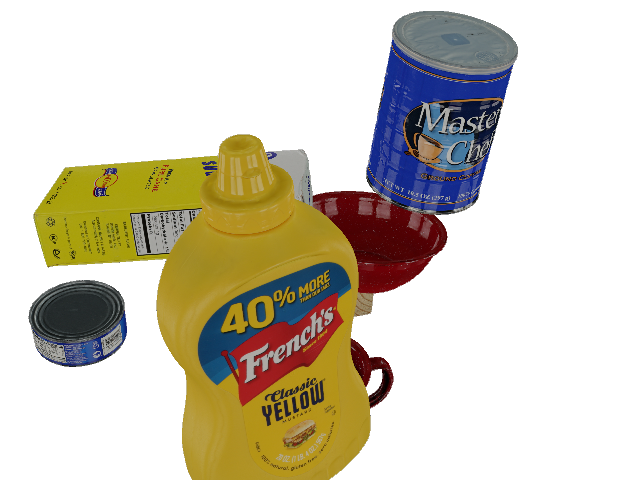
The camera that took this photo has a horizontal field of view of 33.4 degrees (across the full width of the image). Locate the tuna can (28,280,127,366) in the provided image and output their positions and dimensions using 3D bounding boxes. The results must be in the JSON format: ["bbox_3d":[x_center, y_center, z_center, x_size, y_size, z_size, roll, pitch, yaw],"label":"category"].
[{"bbox_3d":[-0.220,0.076,0.974,0.086,0.034,0.086,0,37,0],"label":"tuna can"}]

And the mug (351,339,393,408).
[{"bbox_3d":[0.009,0.135,0.928,0.117,0.081,0.093,-17,42,-17],"label":"mug"}]

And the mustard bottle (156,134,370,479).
[{"bbox_3d":[-0.027,0.037,0.501,0.096,0.192,0.058,-20,38,-21],"label":"mustard bottle"}]

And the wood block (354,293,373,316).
[{"bbox_3d":[-0.030,0.023,1.299,0.090,0.090,0.206,-7,19,-34],"label":"wood block"}]

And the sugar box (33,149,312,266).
[{"bbox_3d":[-0.095,-0.024,0.724,0.176,0.048,0.093,-7,24,3],"label":"sugar box"}]

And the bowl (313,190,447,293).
[{"bbox_3d":[0.044,0.007,1.074,0.162,0.055,0.162,5,27,-3],"label":"bowl"}]

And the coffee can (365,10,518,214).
[{"bbox_3d":[0.099,-0.108,0.900,0.102,0.140,0.103,6,36,-5],"label":"coffee can"}]
